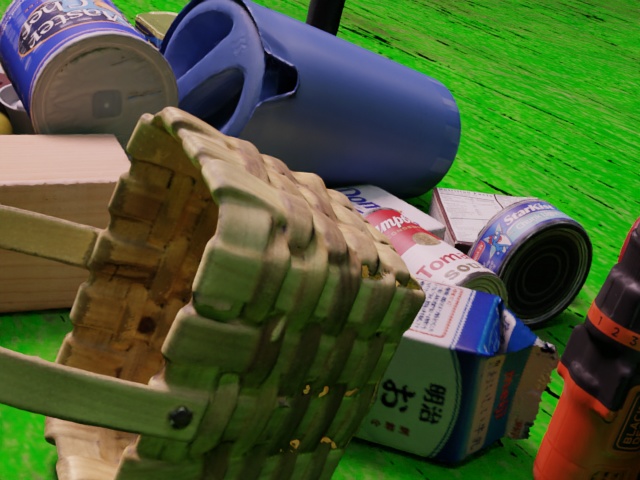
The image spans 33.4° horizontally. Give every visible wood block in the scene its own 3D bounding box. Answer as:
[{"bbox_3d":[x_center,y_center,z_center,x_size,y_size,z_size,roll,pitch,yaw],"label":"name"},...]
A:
[{"bbox_3d":[-0.225,-0.010,0.671,0.205,0.090,0.091,-3,27,-22],"label":"wood block"}]

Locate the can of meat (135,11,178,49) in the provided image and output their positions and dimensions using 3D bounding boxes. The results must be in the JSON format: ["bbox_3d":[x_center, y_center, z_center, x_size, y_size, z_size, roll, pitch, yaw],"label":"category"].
[{"bbox_3d":[-0.150,-0.173,1.054,0.057,0.084,0.102,-6,28,-27],"label":"can of meat"}]

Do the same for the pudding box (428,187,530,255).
[{"bbox_3d":[0.134,-0.001,0.821,0.090,0.039,0.113,5,23,-4],"label":"pudding box"}]

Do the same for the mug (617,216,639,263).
[{"bbox_3d":[0.267,0.027,0.756,0.082,0.093,0.117,22,-3,38],"label":"mug"}]

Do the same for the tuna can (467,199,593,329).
[{"bbox_3d":[0.142,0.017,0.725,0.086,0.086,0.034,-7,30,-29],"label":"tuna can"}]

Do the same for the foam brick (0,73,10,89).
[{"bbox_3d":[-0.303,-0.116,0.923,0.078,0.051,0.053,10,25,3],"label":"foam brick"}]

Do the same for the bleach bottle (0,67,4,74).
[{"bbox_3d":[-0.216,-0.133,0.976,0.251,0.068,0.102,15,28,9],"label":"bleach bottle"}]

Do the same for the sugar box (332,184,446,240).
[{"bbox_3d":[-0.005,0.001,0.766,0.175,0.048,0.093,-13,31,-36],"label":"sugar box"}]

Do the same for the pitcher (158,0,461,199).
[{"bbox_3d":[-0.010,-0.102,0.847,0.242,0.145,0.149,9,41,-43],"label":"pitcher"}]

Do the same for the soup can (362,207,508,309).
[{"bbox_3d":[0.064,0.029,0.698,0.068,0.068,0.102,-11,31,-35],"label":"soup can"}]

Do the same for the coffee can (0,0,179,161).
[{"bbox_3d":[-0.173,-0.123,0.782,0.102,0.103,0.140,-4,29,-25],"label":"coffee can"}]

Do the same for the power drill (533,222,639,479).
[{"bbox_3d":[0.214,0.062,0.555,0.187,0.184,0.057,9,24,-22],"label":"power drill"}]
